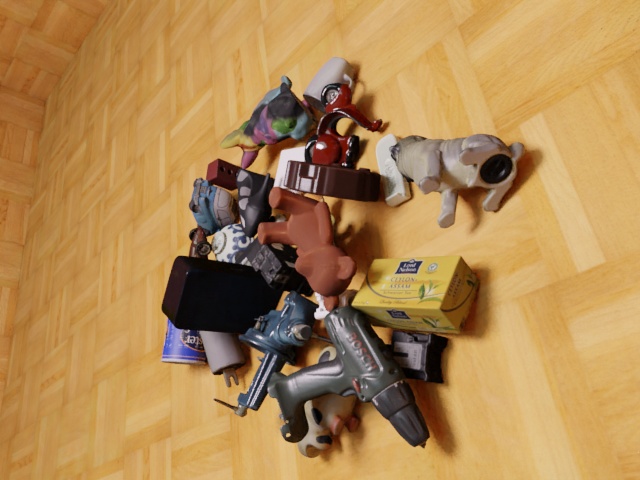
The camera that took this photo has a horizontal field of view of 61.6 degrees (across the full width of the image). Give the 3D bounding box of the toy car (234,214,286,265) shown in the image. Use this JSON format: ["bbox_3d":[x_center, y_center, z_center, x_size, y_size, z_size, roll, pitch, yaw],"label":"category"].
[{"bbox_3d":[-0.135,0.023,1.179,0.201,0.056,0.073,-47,19,25],"label":"toy car"}]

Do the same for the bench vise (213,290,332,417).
[{"bbox_3d":[-0.087,0.217,0.998,0.224,0.128,0.240,0,59,56],"label":"bench vise"}]

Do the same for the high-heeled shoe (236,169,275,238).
[{"bbox_3d":[-0.156,-0.082,1.210,0.249,0.086,0.145,-165,92,-71],"label":"high-heeled shoe"}]

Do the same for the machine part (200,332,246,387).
[{"bbox_3d":[-0.221,0.202,1.173,0.079,0.079,0.243,-37,64,34],"label":"machine part"}]

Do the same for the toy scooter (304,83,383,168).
[{"bbox_3d":[0.049,-0.205,1.050,0.135,0.075,0.183,24,111,22],"label":"toy scooter"}]

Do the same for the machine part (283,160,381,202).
[{"bbox_3d":[0.021,-0.108,0.962,0.180,0.179,0.056,20,105,50],"label":"machine part"}]

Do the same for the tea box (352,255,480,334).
[{"bbox_3d":[0.144,0.082,0.821,0.170,0.068,0.098,-8,45,47],"label":"tea box"}]

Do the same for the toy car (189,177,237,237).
[{"bbox_3d":[-0.255,-0.081,1.319,0.161,0.103,0.109,87,-175,-56],"label":"toy car"}]

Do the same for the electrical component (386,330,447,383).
[{"bbox_3d":[0.135,0.178,0.835,0.119,0.047,0.075,0,76,47],"label":"electrical component"}]

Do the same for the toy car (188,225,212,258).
[{"bbox_3d":[-0.293,0.063,1.301,0.089,0.053,0.201,-128,36,-54],"label":"toy car"}]

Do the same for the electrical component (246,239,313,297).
[{"bbox_3d":[-0.077,0.047,1.068,0.058,0.114,0.134,-55,43,13],"label":"electrical component"}]

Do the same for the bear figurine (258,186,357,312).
[{"bbox_3d":[-0.022,0.016,0.888,0.196,0.132,0.120,-104,30,-46],"label":"bear figurine"}]

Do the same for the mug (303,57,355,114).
[{"bbox_3d":[0.030,-0.323,1.114,0.110,0.080,0.107,25,86,52],"label":"mug"}]

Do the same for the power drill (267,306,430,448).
[{"bbox_3d":[0.030,0.232,0.810,0.207,0.086,0.232,-35,66,24],"label":"power drill"}]

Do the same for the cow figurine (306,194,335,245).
[{"bbox_3d":[0.000,-0.004,1.034,0.068,0.098,0.167,-7,61,3],"label":"cow figurine"}]

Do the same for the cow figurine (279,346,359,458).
[{"bbox_3d":[0.006,0.277,0.915,0.127,0.085,0.194,20,94,44],"label":"cow figurine"}]

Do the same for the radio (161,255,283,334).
[{"bbox_3d":[-0.196,0.116,1.091,0.073,0.229,0.131,33,106,50],"label":"radio"}]

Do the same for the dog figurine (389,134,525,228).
[{"bbox_3d":[0.207,-0.133,0.843,0.172,0.121,0.191,-19,37,6],"label":"dog figurine"}]

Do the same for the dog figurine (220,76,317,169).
[{"bbox_3d":[-0.118,-0.240,1.184,0.219,0.108,0.192,-39,30,17],"label":"dog figurine"}]
